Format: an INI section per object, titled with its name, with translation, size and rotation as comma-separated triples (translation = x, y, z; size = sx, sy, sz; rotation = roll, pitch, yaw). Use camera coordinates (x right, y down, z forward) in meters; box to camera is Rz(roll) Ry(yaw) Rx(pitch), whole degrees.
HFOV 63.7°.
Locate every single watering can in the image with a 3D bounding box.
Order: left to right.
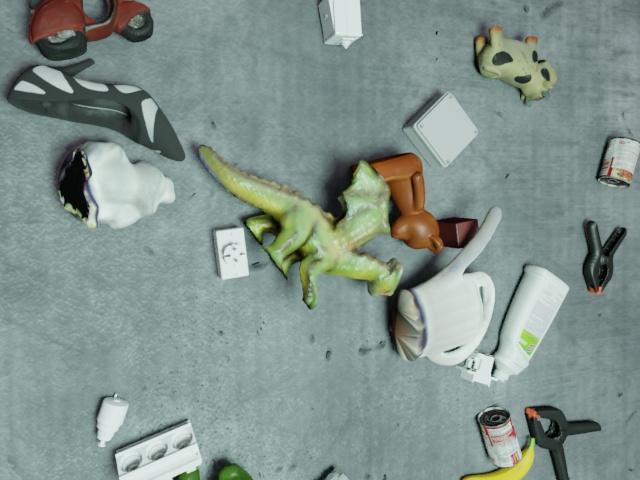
[watering can]
translation = 0.243, 0.107, 0.986
size = 0.225, 0.105, 0.341
rotation = -12, 118, -21

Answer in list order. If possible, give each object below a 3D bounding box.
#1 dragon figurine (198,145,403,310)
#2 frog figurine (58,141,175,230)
[dragon figurine]
translation = 0.003, -0.044, 0.876
size = 0.243, 0.123, 0.406
rotation = -34, 106, -3
[frog figurine]
translation = -0.315, -0.088, 0.808
size = 0.161, 0.121, 0.137
rotation = -20, 92, -55
